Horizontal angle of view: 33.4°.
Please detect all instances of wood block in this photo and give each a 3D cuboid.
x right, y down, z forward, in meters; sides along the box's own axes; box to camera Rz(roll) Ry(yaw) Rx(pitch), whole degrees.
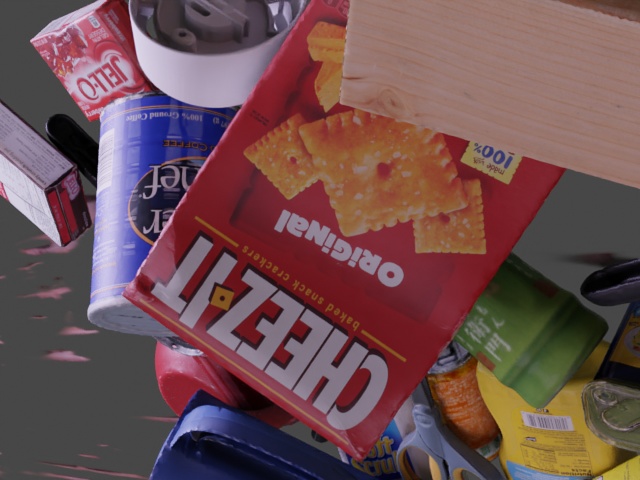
[{"bbox_3d":[0.122,-0.092,0.474,0.206,0.090,0.091,17,142,10],"label":"wood block"}]

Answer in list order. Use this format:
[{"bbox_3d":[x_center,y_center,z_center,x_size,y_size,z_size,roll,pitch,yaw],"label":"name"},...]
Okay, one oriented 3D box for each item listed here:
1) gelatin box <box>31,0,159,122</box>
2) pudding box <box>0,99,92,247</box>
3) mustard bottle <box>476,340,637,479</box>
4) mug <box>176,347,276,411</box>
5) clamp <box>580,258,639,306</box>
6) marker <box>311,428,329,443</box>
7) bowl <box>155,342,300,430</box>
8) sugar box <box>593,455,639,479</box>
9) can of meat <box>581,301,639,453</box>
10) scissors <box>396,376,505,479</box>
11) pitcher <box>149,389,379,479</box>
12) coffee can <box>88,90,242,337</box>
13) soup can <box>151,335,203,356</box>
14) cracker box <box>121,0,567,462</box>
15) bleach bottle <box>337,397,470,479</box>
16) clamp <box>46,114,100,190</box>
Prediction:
[{"bbox_3d":[-0.152,-0.127,0.749,0.089,0.030,0.073,-8,125,45],"label":"gelatin box"},{"bbox_3d":[-0.239,-0.057,0.867,0.113,0.039,0.090,37,154,17],"label":"pudding box"},{"bbox_3d":[0.173,0.146,0.751,0.096,0.058,0.191,2,132,25],"label":"mustard bottle"},{"bbox_3d":[-0.066,0.079,0.861,0.117,0.093,0.081,21,149,48],"label":"mug"},{"bbox_3d":[0.231,-0.013,0.545,0.210,0.036,0.164,10,135,30],"label":"clamp"},{"bbox_3d":[0.007,0.140,0.919,0.020,0.020,0.121,27,143,15],"label":"marker"},{"bbox_3d":[-0.093,0.131,0.963,0.162,0.055,0.162,23,142,19],"label":"bowl"},{"bbox_3d":[0.231,0.184,0.700,0.093,0.048,0.177,36,129,-17],"label":"sugar box"},{"bbox_3d":[0.216,0.080,0.620,0.102,0.083,0.057,9,136,33],"label":"can of meat"},{"bbox_3d":[0.092,0.132,0.744,0.096,0.016,0.202,22,143,19],"label":"scissors"},{"bbox_3d":[-0.013,0.214,0.809,0.243,0.145,0.149,22,-176,4],"label":"pitcher"},{"bbox_3d":[-0.098,-0.014,0.706,0.103,0.140,0.103,0,164,0],"label":"coffee can"},{"bbox_3d":[-0.084,0.028,0.800,0.069,0.102,0.068,23,142,19],"label":"soup can"},{"bbox_3d":[0.018,-0.014,0.588,0.164,0.214,0.072,34,-173,4],"label":"cracker box"},{"bbox_3d":[0.046,0.144,0.854,0.103,0.068,0.250,0,128,36],"label":"bleach bottle"},{"bbox_3d":[-0.150,-0.033,0.846,0.120,0.039,0.171,20,139,40],"label":"clamp"}]
